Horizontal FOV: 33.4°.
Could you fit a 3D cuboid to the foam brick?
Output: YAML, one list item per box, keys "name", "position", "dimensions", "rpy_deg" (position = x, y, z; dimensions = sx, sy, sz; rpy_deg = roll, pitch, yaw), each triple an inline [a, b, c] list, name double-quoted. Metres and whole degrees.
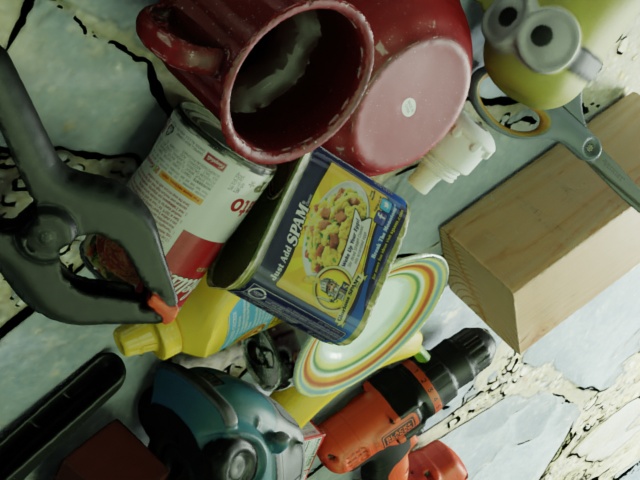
- name: "foam brick"
  position: [-0.145, 0.170, 0.710]
  dimensions: [0.051, 0.053, 0.078]
  rpy_deg: [-35, 160, -49]

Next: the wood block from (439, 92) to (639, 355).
- name: "wood block"
  position: [0.207, -0.016, 0.864]
  dimensions: [0.206, 0.090, 0.091]
  rpy_deg: [-35, 143, -13]

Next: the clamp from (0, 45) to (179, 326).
- name: "clamp"
  position: [-0.136, -0.018, 0.527]
  dimensions: [0.171, 0.039, 0.120]
  rpy_deg: [26, 108, -27]

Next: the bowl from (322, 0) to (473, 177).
- name: "bowl"
  position: [0.040, -0.095, 0.653]
  dimensions: [0.161, 0.055, 0.162]
  rpy_deg: [-25, 139, -24]

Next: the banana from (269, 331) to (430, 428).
- name: "banana"
  position: [0.015, 0.110, 0.830]
  dimensions: [0.197, 0.037, 0.069]
  rpy_deg: [-26, 118, -29]

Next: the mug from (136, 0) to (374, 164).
- name: "mug"
  position: [-0.041, -0.099, 0.544]
  dimensions: [0.117, 0.082, 0.093]
  rpy_deg: [-5, 128, -42]

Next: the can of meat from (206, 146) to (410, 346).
- name: "can of meat"
  position: [-0.004, 0.001, 0.620]
  dimensions: [0.083, 0.058, 0.102]
  rpy_deg: [30, 76, -23]

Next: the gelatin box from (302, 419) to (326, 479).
- name: "gelatin box"
  position: [-0.047, 0.183, 0.862]
  dimensions: [0.089, 0.030, 0.073]
  rpy_deg: [-6, 127, -41]

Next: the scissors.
- name: "scissors"
  position: [0.196, -0.088, 0.773]
  dimensions: [0.201, 0.016, 0.096]
  rpy_deg: [23, 95, -23]

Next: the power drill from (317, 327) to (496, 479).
- name: "power drill"
  position: [0.087, 0.175, 0.963]
  dimensions: [0.184, 0.057, 0.187]
  rpy_deg: [-32, 139, -12]

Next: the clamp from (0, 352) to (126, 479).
- name: "clamp"
  position: [-0.212, 0.153, 0.664]
  dimensions: [0.164, 0.036, 0.210]
  rpy_deg: [-9, 134, -48]

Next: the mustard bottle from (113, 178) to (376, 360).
- name: "mustard bottle"
  position: [-0.043, 0.028, 0.685]
  dimensions: [0.191, 0.058, 0.096]
  rpy_deg: [-25, 159, -25]

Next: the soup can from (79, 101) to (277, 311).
- name: "soup can"
  position: [-0.079, -0.018, 0.598]
  dimensions: [0.068, 0.069, 0.102]
  rpy_deg: [19, 111, -51]
